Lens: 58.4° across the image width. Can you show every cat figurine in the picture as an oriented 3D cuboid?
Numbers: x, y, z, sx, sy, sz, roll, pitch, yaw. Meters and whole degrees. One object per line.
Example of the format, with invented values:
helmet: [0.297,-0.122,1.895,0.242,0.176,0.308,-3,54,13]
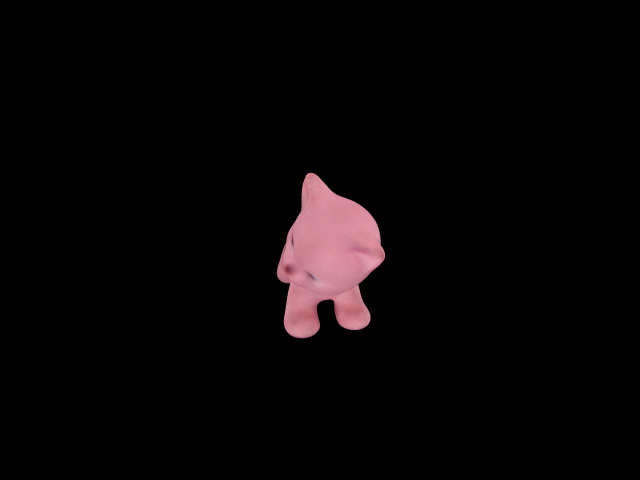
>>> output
cat figurine: [0.004,0.001,0.400,0.067,0.118,0.127,-6,32,-9]
